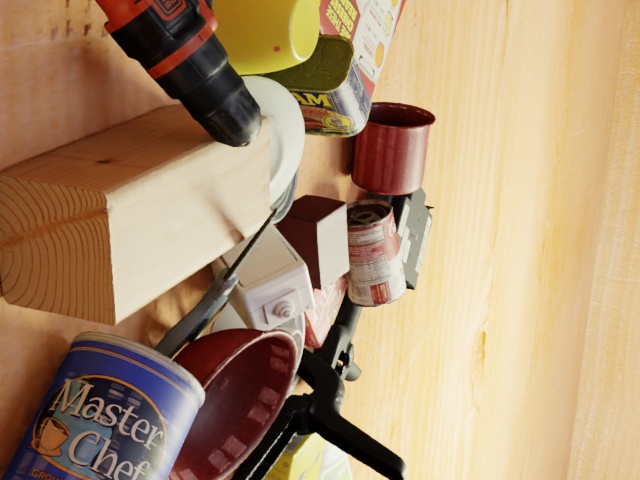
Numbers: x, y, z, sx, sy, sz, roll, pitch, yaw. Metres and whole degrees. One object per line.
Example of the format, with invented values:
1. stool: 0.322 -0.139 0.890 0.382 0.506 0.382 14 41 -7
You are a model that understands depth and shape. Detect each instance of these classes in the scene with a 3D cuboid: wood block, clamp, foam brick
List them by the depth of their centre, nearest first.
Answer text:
1. wood block: -0.121 -0.027 0.744 0.205 0.091 0.090 -36 131 -58
2. clamp: -0.008 0.169 1.012 0.210 0.164 0.036 -94 179 -55
3. foam brick: -0.007 0.001 1.059 0.052 0.051 0.078 -33 129 -45
4. clamp: 0.021 0.134 1.194 0.171 0.039 0.120 -50 138 -59

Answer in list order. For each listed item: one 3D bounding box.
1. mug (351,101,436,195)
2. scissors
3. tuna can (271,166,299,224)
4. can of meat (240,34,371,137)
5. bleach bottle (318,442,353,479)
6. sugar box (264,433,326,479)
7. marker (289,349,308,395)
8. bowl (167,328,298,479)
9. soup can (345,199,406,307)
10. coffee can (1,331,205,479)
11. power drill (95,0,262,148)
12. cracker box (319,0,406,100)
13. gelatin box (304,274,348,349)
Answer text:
1. mug: 0.075 -0.105 1.185 0.117 0.093 0.081 -115 -153 -63
2. scissors: -0.088 0.047 0.823 0.096 0.016 0.202 -45 175 -29
3. tuna can: -0.051 -0.057 0.964 0.086 0.034 0.086 10 90 -67
4. can of meat: -0.011 -0.135 0.941 0.084 0.102 0.057 58 43 -60
5. bleach bottle: 0.003 0.279 1.193 0.102 0.068 0.251 -45 137 -54
6. sugar box: -0.037 0.262 1.080 0.093 0.048 0.176 -38 140 -58
7. marker: -0.041 0.162 1.096 0.020 0.020 0.121 72 36 -48
8. bowl: -0.089 0.130 0.873 0.161 0.055 0.162 -43 151 -31
9. soup can: 0.055 0.015 1.175 0.068 0.069 0.102 -47 132 -52
10. coffee can: -0.152 0.148 0.727 0.102 0.103 0.140 66 40 -52
11. power drill: -0.067 -0.180 0.738 0.184 0.058 0.187 52 51 -20
12. cracker box: 0.022 -0.253 1.009 0.213 0.072 0.164 -70 154 -20
13. gelatin box: -0.004 0.058 1.125 0.073 0.030 0.089 69 37 -49
